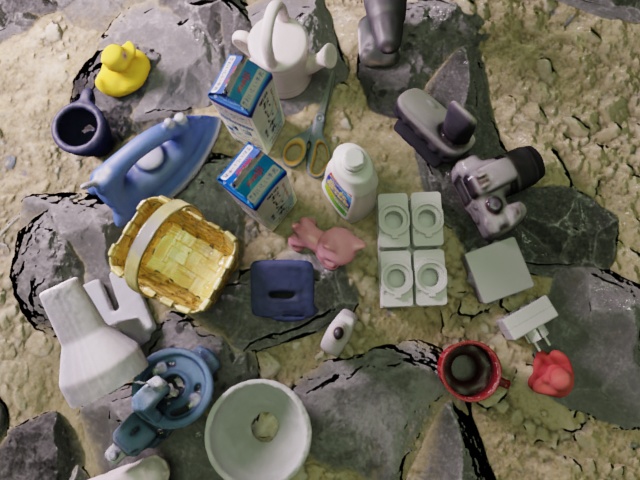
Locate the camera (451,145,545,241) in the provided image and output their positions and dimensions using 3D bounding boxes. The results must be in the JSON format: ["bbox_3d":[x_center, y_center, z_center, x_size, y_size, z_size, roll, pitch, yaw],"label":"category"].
[{"bbox_3d":[0.307,-0.091,0.946,0.137,0.101,0.143,-25,81,-2],"label":"camera"}]

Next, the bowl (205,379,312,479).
[{"bbox_3d":[-0.094,0.304,0.910,0.167,0.075,0.167,0,81,2],"label":"bowl"}]

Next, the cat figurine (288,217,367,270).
[{"bbox_3d":[0.009,0.003,0.933,0.127,0.118,0.067,27,83,6],"label":"cat figurine"}]

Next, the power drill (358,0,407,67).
[{"bbox_3d":[0.103,-0.373,0.943,0.075,0.208,0.230,-3,81,2],"label":"power drill"}]

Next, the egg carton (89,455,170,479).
[{"bbox_3d":[-0.299,0.410,0.904,0.150,0.069,0.107,-22,81,-1],"label":"egg carton"}]

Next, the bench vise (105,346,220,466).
[{"bbox_3d":[-0.238,0.255,0.850,0.121,0.220,0.207,22,82,6],"label":"bench vise"}]

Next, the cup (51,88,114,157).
[{"bbox_3d":[-0.396,-0.193,0.989,0.091,0.095,0.118,7,81,3],"label":"cup"}]

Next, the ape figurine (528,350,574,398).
[{"bbox_3d":[0.369,0.215,0.900,0.078,0.092,0.076,-32,81,-3],"label":"ape figurine"}]

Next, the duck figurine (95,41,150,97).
[{"bbox_3d":[-0.358,-0.308,1.010,0.104,0.086,0.077,-42,82,-4],"label":"duck figurine"}]

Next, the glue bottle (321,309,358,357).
[{"bbox_3d":[0.030,0.142,0.882,0.037,0.173,0.078,28,83,7],"label":"glue bottle"}]

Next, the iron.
[{"bbox_3d":[-0.278,-0.144,0.954,0.258,0.141,0.118,-42,82,-5],"label":"iron"}]

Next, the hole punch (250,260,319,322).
[{"bbox_3d":[-0.058,0.083,0.936,0.108,0.091,0.101,0,81,2],"label":"hole punch"}]

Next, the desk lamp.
[{"bbox_3d":[-0.336,0.140,0.875,0.118,0.213,0.203,-25,81,-2],"label":"desk lamp"}]

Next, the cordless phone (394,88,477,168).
[{"bbox_3d":[0.192,-0.204,0.925,0.147,0.185,0.094,41,85,8],"label":"cordless phone"}]

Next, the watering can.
[{"bbox_3d":[-0.060,-0.320,0.947,0.173,0.194,0.101,-6,81,1],"label":"watering can"}]
